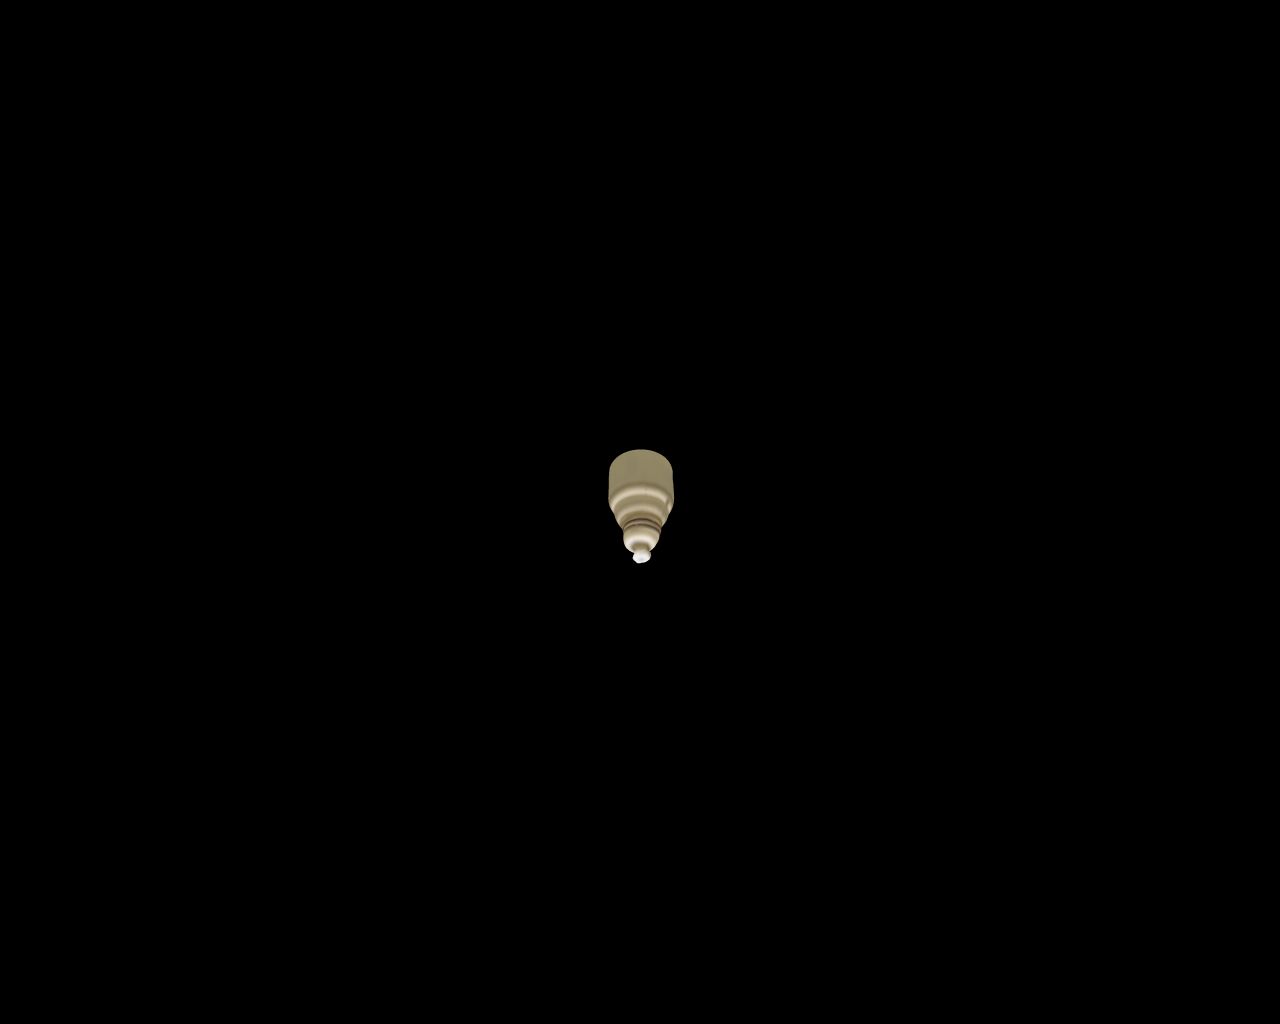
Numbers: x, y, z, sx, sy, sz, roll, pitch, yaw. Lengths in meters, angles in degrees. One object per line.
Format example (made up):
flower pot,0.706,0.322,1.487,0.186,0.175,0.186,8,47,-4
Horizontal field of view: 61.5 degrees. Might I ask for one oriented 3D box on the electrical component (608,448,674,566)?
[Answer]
electrical component,0.001,-0.003,0.650,0.040,0.078,0.040,0,-39,0
